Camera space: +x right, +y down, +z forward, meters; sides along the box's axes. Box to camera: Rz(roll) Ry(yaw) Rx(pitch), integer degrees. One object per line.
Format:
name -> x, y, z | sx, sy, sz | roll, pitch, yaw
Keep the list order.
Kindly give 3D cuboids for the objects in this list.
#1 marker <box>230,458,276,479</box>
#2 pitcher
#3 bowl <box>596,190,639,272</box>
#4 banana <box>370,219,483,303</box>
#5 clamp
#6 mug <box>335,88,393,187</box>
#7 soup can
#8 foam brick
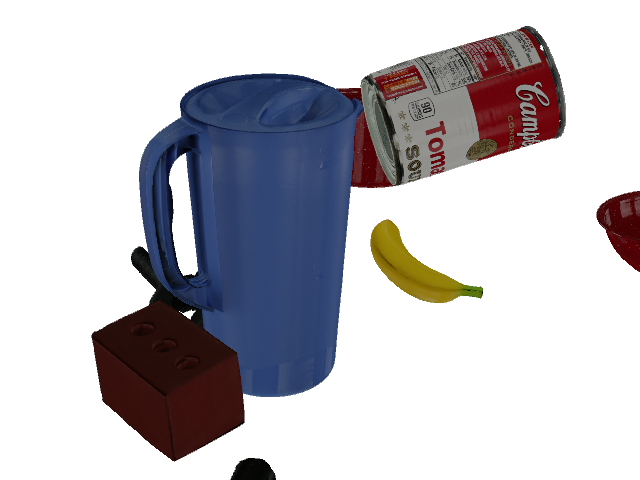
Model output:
marker -> -0.043, 0.124, 0.420 | 0.020, 0.020, 0.121 | 0, 24, 18
pitcher -> -0.049, 0.001, 0.838 | 0.149, 0.243, 0.145 | 5, 26, 8
bowl -> 0.367, -0.002, 1.102 | 0.162, 0.055, 0.162 | -4, 23, 1
banana -> 0.098, 0.025, 1.194 | 0.069, 0.037, 0.198 | 3, 24, -31
clamp -> -0.134, 0.051, 1.146 | 0.120, 0.039, 0.171 | -15, 40, -8
mug -> 0.055, -0.096, 0.999 | 0.117, 0.081, 0.093 | 1, 15, -2
soup can -> 0.081, -0.078, 0.620 | 0.102, 0.068, 0.068 | -17, 1, -4
foam brick -> -0.089, 0.081, 0.624 | 0.052, 0.051, 0.078 | -26, 39, -36
